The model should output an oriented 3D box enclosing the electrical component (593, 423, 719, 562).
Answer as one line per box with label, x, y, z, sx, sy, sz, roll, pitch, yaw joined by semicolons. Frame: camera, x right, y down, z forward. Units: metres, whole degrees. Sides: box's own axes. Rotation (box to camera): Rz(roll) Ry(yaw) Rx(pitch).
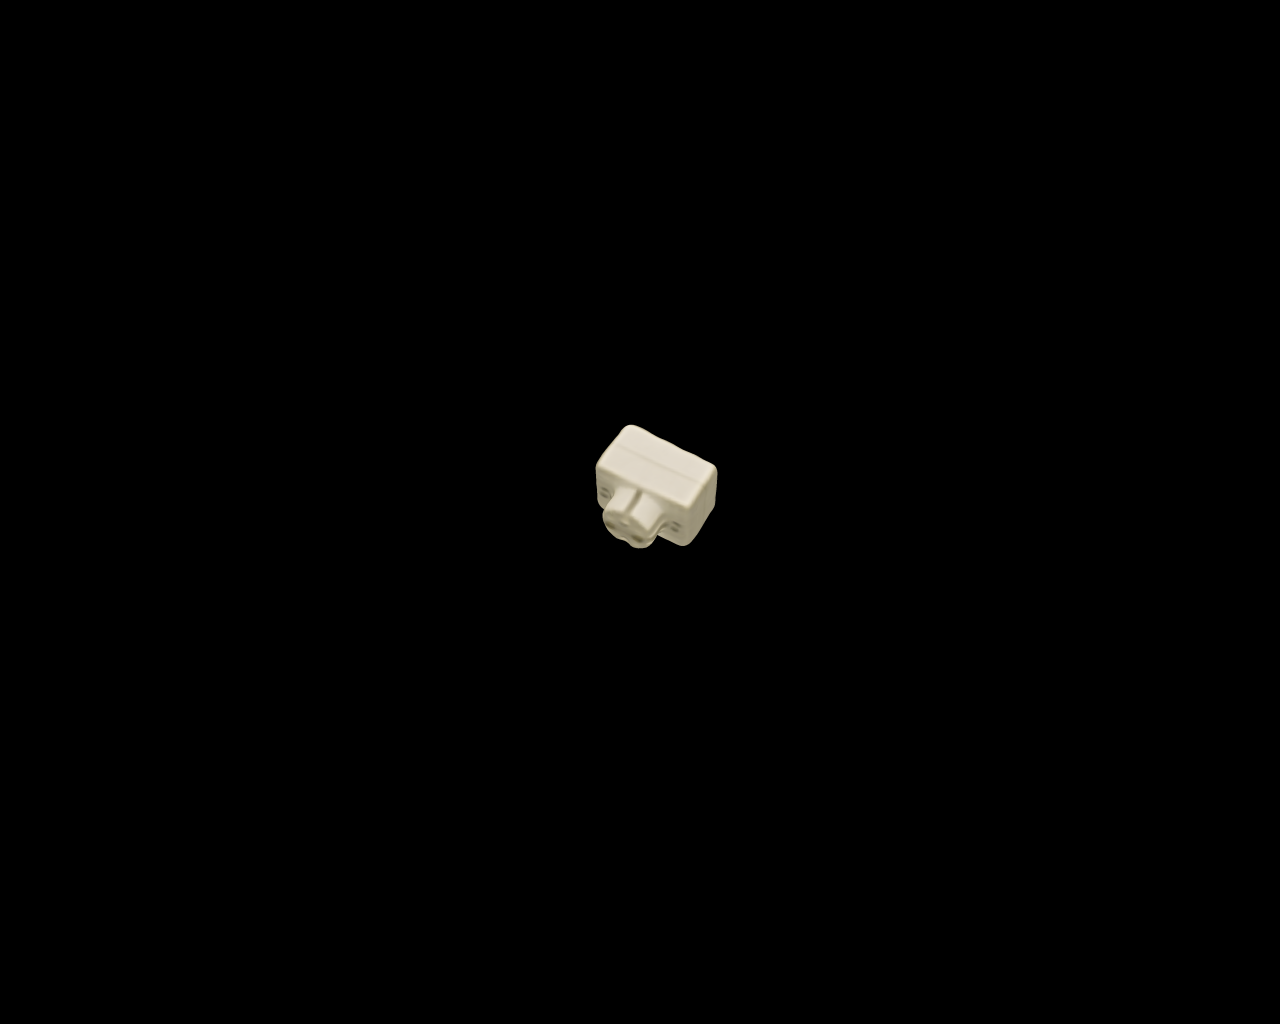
electrical component;0.001;-0.003;0.650;0.066;0.077;0.047;26;-30;17
